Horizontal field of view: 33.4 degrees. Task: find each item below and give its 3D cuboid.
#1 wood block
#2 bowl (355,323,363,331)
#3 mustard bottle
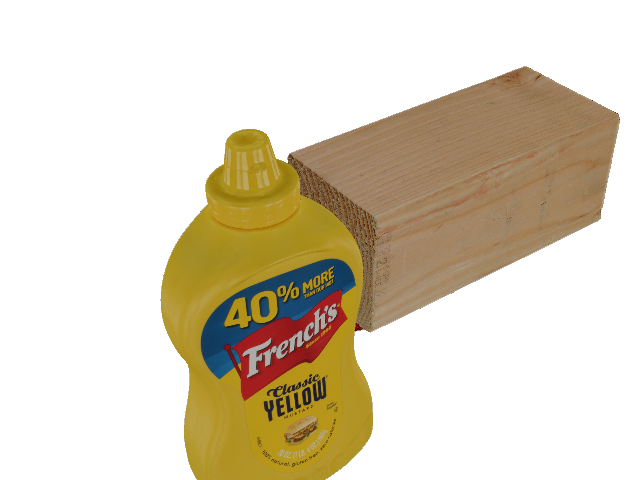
[{"bbox_3d":[0.087,-0.033,0.703,0.205,0.090,0.091,-23,42,-29],"label":"wood block"},{"bbox_3d":[0.007,0.031,0.874,0.162,0.055,0.162,12,17,-4],"label":"bowl"},{"bbox_3d":[-0.025,0.035,0.501,0.096,0.192,0.058,-19,37,-20],"label":"mustard bottle"}]
